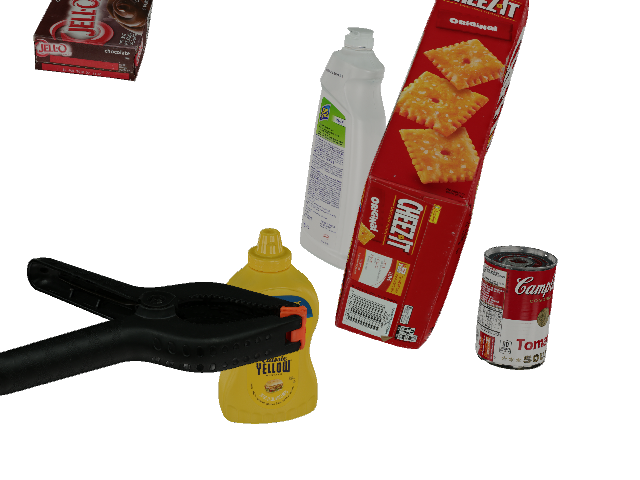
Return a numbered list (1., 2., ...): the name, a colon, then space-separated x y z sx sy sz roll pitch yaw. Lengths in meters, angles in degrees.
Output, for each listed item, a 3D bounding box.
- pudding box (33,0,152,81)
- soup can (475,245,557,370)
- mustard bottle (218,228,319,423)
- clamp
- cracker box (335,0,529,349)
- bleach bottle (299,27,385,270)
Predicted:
1. pudding box: -0.203 -0.188 0.964 0.090 0.039 0.113 7 33 -5
2. soup can: 0.184 0.063 1.011 0.068 0.102 0.068 3 16 -1
3. mustard bottle: -0.049 0.080 1.023 0.096 0.192 0.058 -3 22 -13
4. clamp: -0.116 0.051 0.724 0.209 0.036 0.164 -1 25 -10
5. cracker box: 0.081 -0.055 0.751 0.072 0.213 0.164 18 -39 7
6. bleach bottle: 0.034 -0.101 1.156 0.067 0.251 0.103 -9 25 -36
